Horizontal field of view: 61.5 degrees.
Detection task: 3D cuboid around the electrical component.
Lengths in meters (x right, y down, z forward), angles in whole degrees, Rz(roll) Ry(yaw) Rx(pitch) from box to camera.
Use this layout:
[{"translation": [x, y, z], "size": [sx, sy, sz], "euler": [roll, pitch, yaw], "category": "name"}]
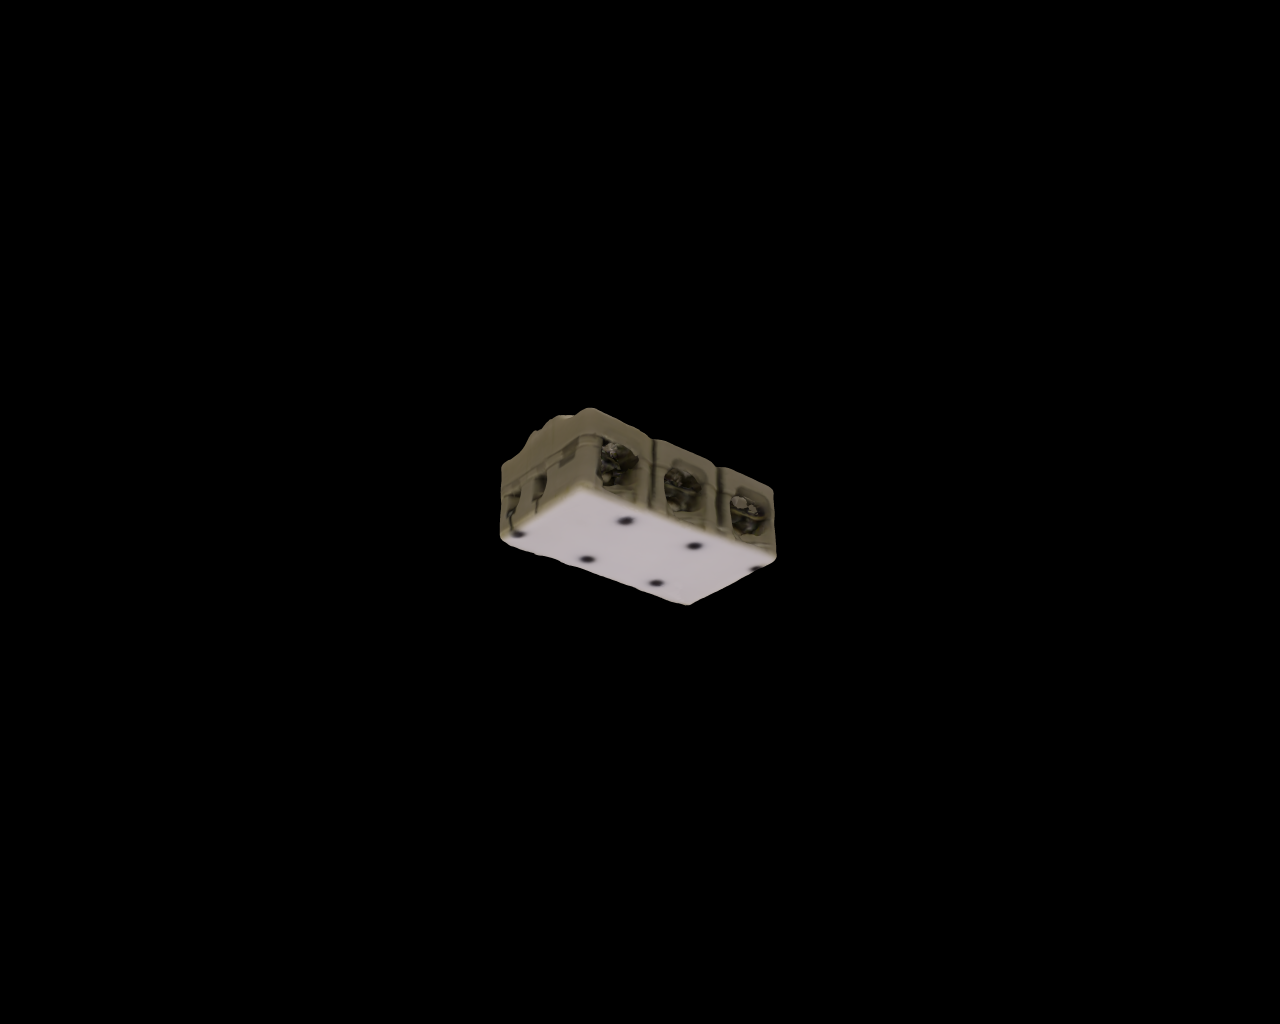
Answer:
[{"translation": [0.001, -0.003, 0.650], "size": [0.150, 0.062, 0.089], "euler": [22, -36, -34], "category": "electrical component"}]
